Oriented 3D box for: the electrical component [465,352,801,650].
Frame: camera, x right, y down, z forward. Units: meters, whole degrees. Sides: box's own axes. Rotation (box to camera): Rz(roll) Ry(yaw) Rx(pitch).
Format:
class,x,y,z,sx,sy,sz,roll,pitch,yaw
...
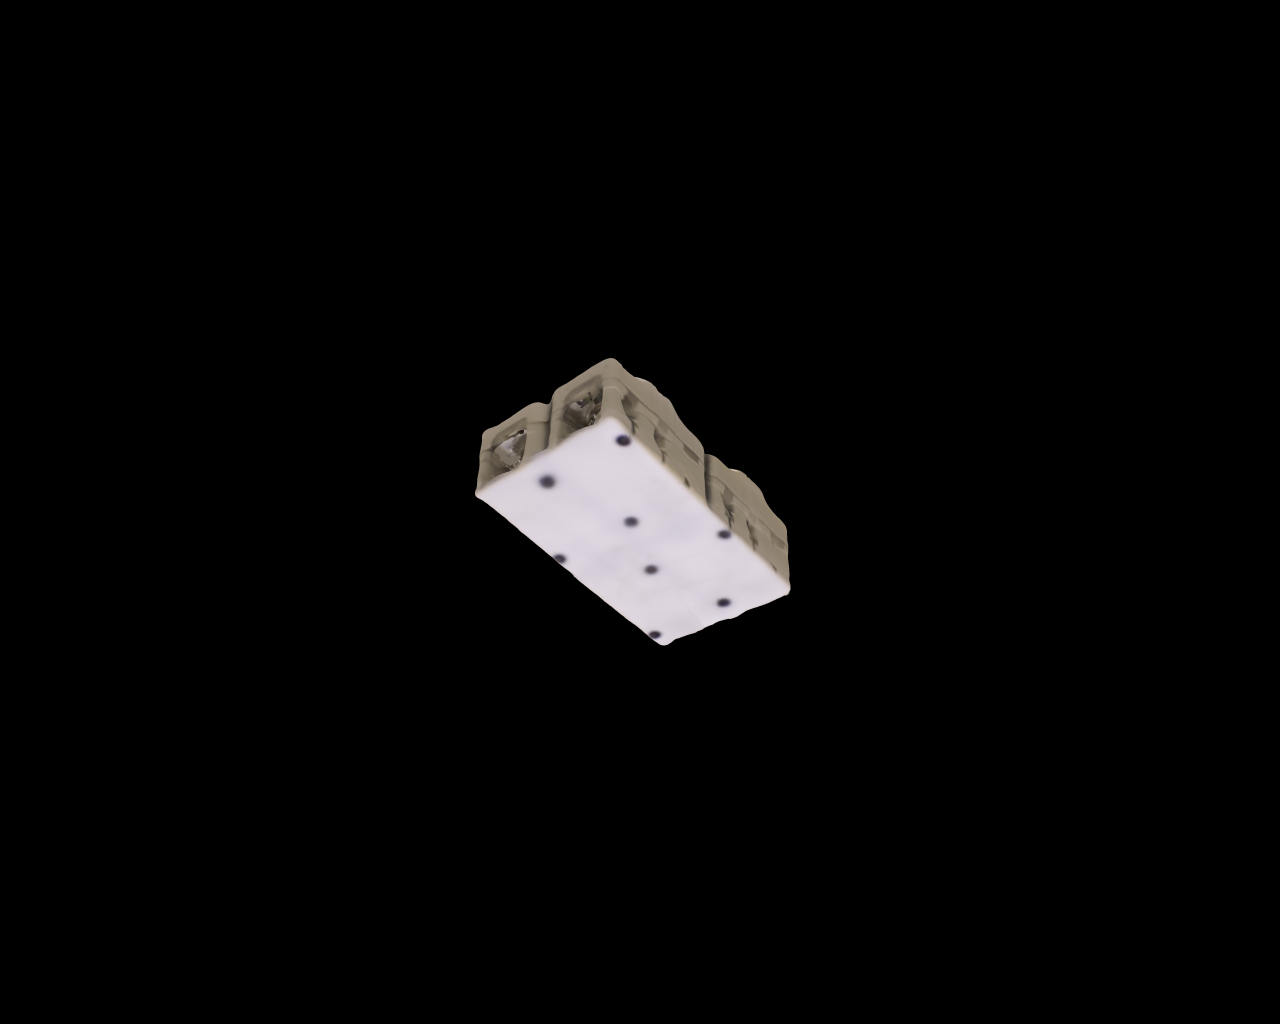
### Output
class,x,y,z,sx,sy,sz,roll,pitch,yaw
electrical component,0.001,-0.003,0.650,0.105,0.060,0.186,-27,-49,26
